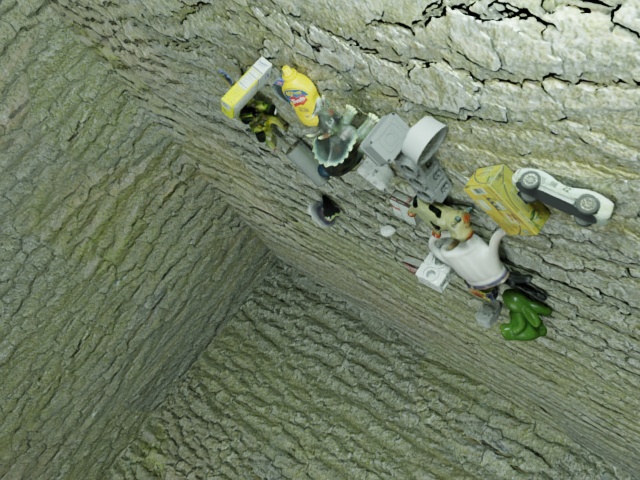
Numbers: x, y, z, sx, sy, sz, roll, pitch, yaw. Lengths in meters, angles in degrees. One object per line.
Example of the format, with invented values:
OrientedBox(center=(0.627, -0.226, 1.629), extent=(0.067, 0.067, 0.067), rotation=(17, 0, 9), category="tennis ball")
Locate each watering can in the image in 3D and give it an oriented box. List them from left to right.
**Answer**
OrientedBox(center=(0.457, 0.046, 1.470), extent=(0.222, 0.105, 0.346), rotation=(45, 158, -16), category="watering can")

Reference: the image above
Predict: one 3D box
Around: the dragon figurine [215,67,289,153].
OrientedBox(center=(-0.251, -0.444, 1.748), extent=(0.403, 0.123, 0.246), rotation=(50, 171, -37), category="dragon figurine")

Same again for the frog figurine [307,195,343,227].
OrientedBox(center=(0.007, -0.108, 2.154), extent=(0.137, 0.124, 0.158), rotation=(23, 160, -20), category="frog figurine")
